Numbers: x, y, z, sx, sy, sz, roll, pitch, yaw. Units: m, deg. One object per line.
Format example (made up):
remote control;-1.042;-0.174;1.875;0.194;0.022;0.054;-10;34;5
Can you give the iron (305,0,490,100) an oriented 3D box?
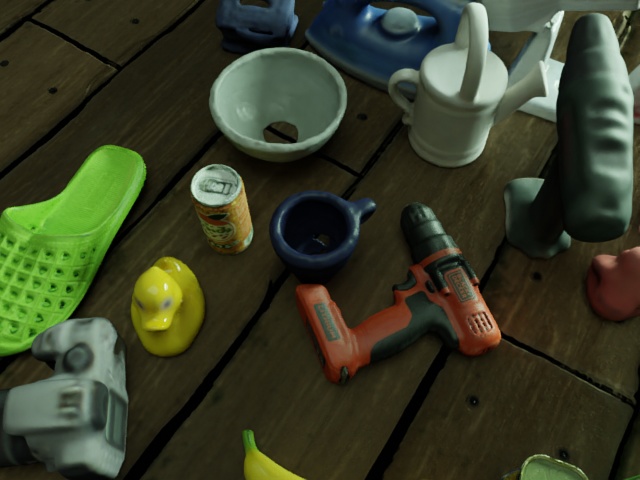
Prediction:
iron;0.097;-0.286;0.752;0.258;0.141;0.119;19;62;10

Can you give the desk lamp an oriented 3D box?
desk lamp;0.288;-0.265;0.700;0.203;0.213;0.118;23;63;13

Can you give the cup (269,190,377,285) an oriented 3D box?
cup;0.006;0.002;0.613;0.118;0.095;0.091;-26;64;-15

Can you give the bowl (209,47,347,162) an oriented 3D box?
bowl;-0.050;-0.156;0.715;0.167;0.075;0.167;0;60;0

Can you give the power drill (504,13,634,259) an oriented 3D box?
power drill;0.258;-0.083;0.599;0.075;0.208;0.229;5;60;3

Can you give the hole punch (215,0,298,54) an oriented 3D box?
hole punch;-0.085;-0.319;0.798;0.108;0.091;0.101;12;61;6

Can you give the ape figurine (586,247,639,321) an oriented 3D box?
ape figurine;0.322;0.039;0.596;0.076;0.092;0.077;-37;67;-19

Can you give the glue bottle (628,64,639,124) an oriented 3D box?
glue bottle;0.422;-0.210;0.692;0.078;0.173;0.037;-1;60;-1

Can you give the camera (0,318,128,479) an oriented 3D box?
camera;-0.256;0.148;0.524;0.137;0.101;0.143;-7;60;-4

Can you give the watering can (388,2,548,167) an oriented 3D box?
watering can;0.171;-0.183;0.663;0.173;0.194;0.101;-14;61;-8

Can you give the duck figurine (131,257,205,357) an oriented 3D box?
duck figurine;-0.161;0.058;0.585;0.077;0.086;0.104;-2;60;-2
